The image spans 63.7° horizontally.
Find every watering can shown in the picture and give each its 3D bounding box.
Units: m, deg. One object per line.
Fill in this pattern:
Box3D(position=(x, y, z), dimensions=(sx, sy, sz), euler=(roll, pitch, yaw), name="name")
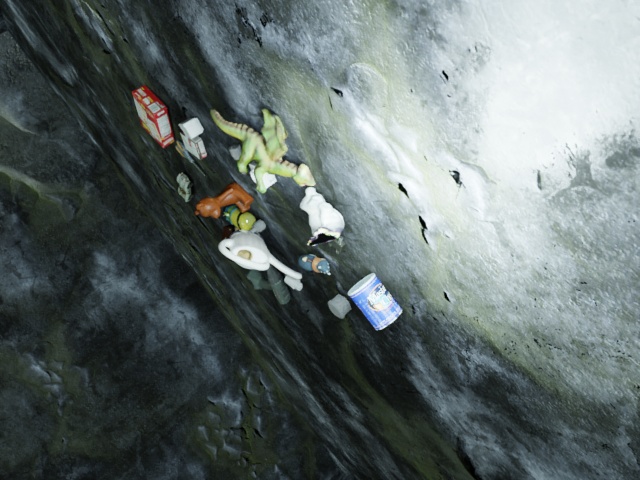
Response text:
Box3D(position=(-0.244, 0.060, 2.065), dimensions=(0.346, 0.102, 0.229), euler=(20, -159, -21), name="watering can")

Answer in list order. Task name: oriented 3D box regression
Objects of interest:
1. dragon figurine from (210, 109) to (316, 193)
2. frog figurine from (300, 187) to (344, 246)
Box3D(position=(-0.170, -0.298, 1.534), dimensions=(0.411, 0.124, 0.238), euler=(49, 138, 3), name="dragon figurine")
Box3D(position=(0.005, -0.077, 1.523), dimensions=(0.135, 0.123, 0.162), euler=(93, 170, -67), name="frog figurine")
